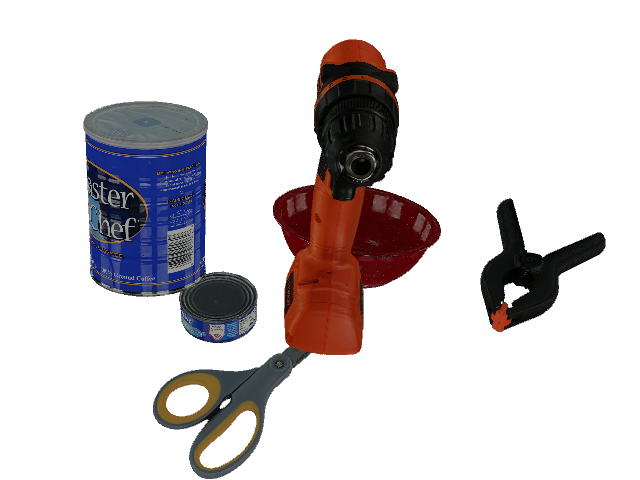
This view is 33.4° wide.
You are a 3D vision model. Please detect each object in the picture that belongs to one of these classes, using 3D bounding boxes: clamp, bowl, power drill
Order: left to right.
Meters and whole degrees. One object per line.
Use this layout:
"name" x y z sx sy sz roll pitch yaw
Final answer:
"power drill" 0.015 -0.022 0.695 0.057 0.188 0.184 9 27 -2
"bowl" 0.032 0.001 1.023 0.162 0.055 0.162 6 25 -3
"clamp" 0.210 0.022 1.116 0.120 0.039 0.171 26 49 28

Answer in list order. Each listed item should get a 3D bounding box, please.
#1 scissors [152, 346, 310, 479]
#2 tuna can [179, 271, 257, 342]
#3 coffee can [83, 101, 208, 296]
"scissors" -0.053 0.097 0.841 0.096 0.201 0.016 26 -34 14
"tuna can" -0.112 0.074 1.176 0.086 0.034 0.086 1 36 -1
"coffee can" -0.148 -0.037 0.916 0.103 0.140 0.103 3 25 -1
